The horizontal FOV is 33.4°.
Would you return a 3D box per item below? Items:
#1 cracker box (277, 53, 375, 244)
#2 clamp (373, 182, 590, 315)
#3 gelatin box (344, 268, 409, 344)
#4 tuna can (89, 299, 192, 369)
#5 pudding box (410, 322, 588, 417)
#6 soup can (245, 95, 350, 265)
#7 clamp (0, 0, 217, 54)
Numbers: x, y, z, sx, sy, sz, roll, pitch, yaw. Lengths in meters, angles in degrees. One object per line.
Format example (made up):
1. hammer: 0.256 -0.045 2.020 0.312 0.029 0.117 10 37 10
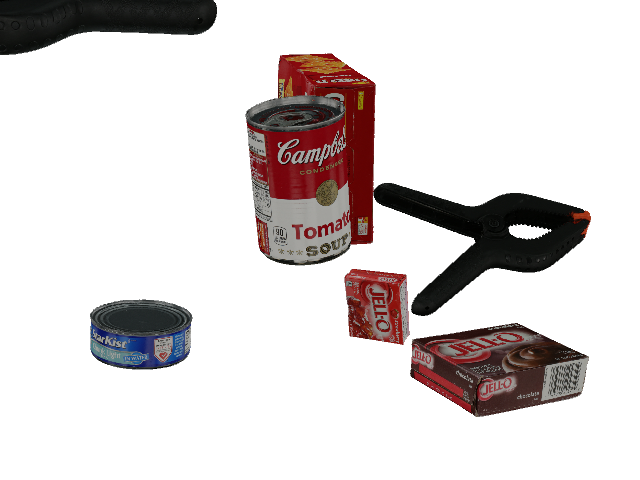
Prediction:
1. cracker box: 0.002 -0.104 1.140 0.072 0.164 0.214 -3 18 -9
2. clamp: 0.164 0.003 1.040 0.210 0.164 0.036 -2 -41 -5
3. gelatin box: 0.071 0.082 1.331 0.073 0.089 0.030 7 29 23
4. tuna can: -0.153 0.079 0.907 0.086 0.034 0.086 4 15 -1
5. pudding box: 0.142 0.102 0.858 0.113 0.039 0.090 -3 17 -30
6. soup can: -0.014 -0.042 0.742 0.068 0.102 0.068 -3 24 1
7. clamp: -0.160 -0.144 0.627 0.171 0.039 0.120 -11 31 -29
